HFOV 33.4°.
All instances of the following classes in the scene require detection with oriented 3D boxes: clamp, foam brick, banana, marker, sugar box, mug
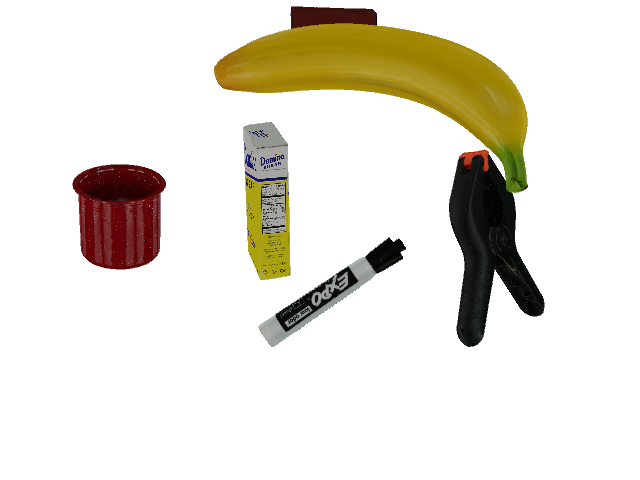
[{"bbox_3d":[0.146,0.009,0.952,0.039,0.171,0.120,-11,13,39],"label":"clamp"},{"bbox_3d":[0.011,-0.184,0.968,0.078,0.051,0.053,2,16,-1],"label":"foam brick"},{"bbox_3d":[0.035,-0.089,0.595,0.198,0.069,0.037,21,-30,24],"label":"banana"},{"bbox_3d":[0.010,0.036,0.773,0.121,0.020,0.020,-34,0,1],"label":"marker"},{"bbox_3d":[-0.067,-0.049,1.329,0.048,0.176,0.093,-9,25,-12],"label":"sugar box"},{"bbox_3d":[-0.207,-0.029,1.106,0.093,0.081,0.117,0,28,-8],"label":"mug"}]
